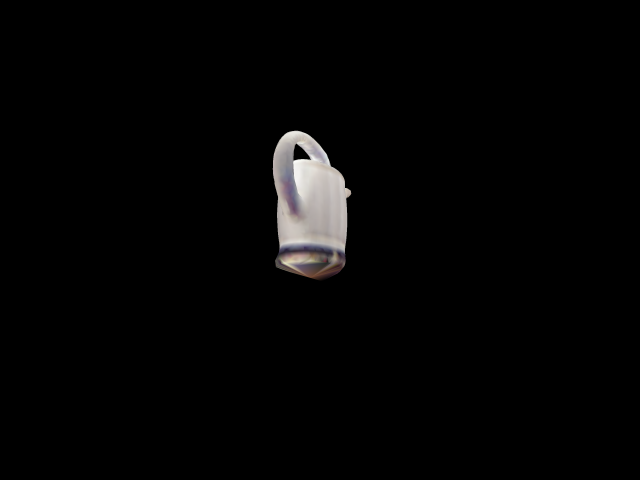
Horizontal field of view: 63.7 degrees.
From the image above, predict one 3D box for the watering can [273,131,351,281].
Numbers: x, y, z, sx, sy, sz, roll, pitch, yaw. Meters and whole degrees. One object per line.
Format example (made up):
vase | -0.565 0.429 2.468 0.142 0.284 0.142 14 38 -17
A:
watering can | 0.003 -0.043 0.850 0.104 0.227 0.344 -5 -14 19
